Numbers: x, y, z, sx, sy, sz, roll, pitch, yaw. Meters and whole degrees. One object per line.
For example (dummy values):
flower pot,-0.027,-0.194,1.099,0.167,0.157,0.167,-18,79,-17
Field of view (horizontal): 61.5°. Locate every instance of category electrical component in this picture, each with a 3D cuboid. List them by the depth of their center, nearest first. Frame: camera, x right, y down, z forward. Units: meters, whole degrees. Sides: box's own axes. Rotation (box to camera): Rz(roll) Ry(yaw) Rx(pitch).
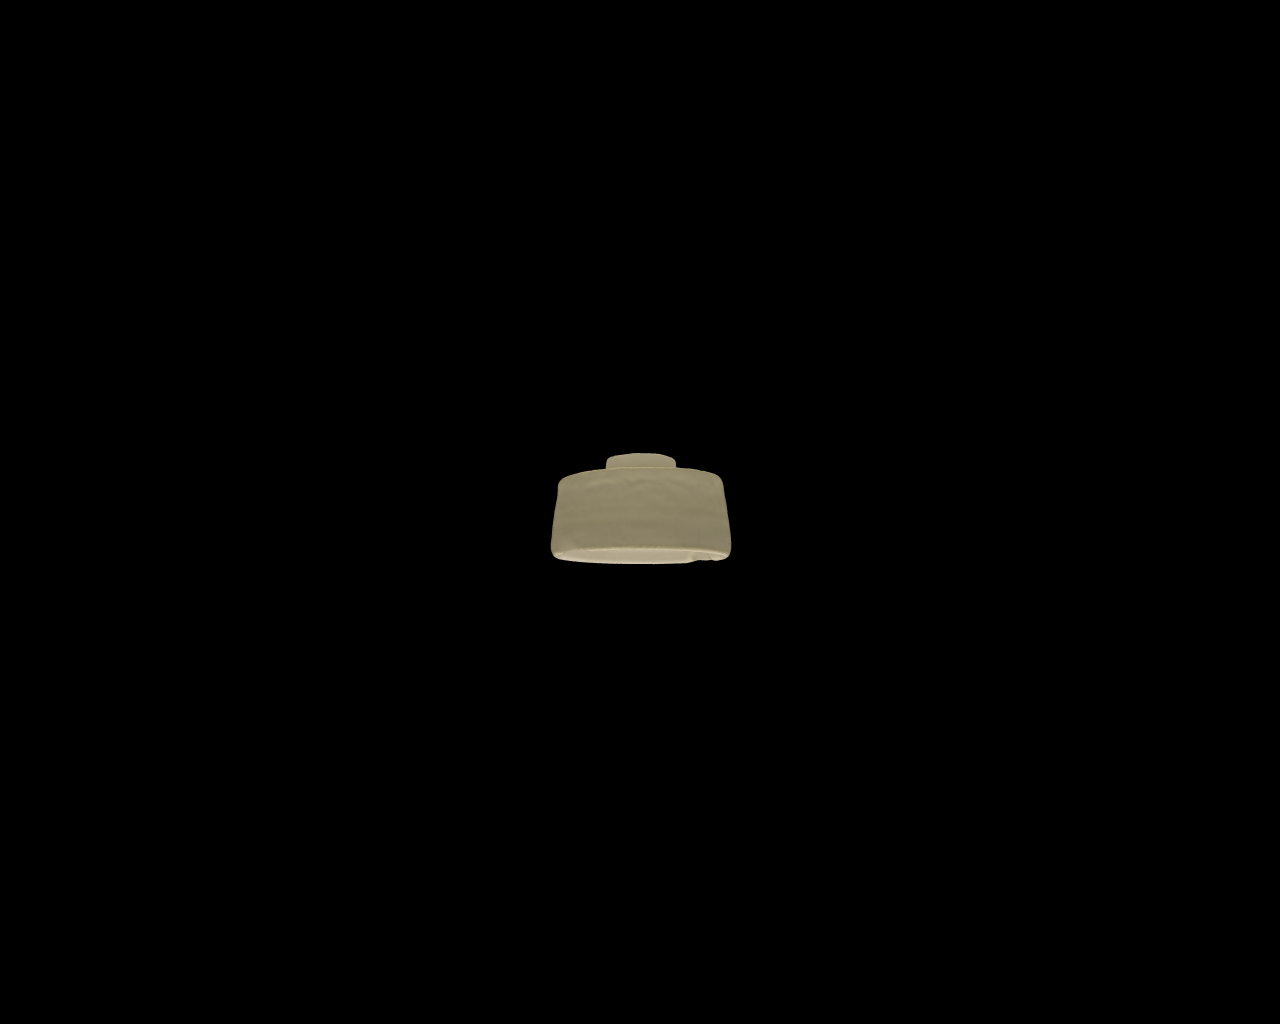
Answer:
electrical component,0.001,-0.003,0.650,0.108,0.060,0.108,0,-7,0
